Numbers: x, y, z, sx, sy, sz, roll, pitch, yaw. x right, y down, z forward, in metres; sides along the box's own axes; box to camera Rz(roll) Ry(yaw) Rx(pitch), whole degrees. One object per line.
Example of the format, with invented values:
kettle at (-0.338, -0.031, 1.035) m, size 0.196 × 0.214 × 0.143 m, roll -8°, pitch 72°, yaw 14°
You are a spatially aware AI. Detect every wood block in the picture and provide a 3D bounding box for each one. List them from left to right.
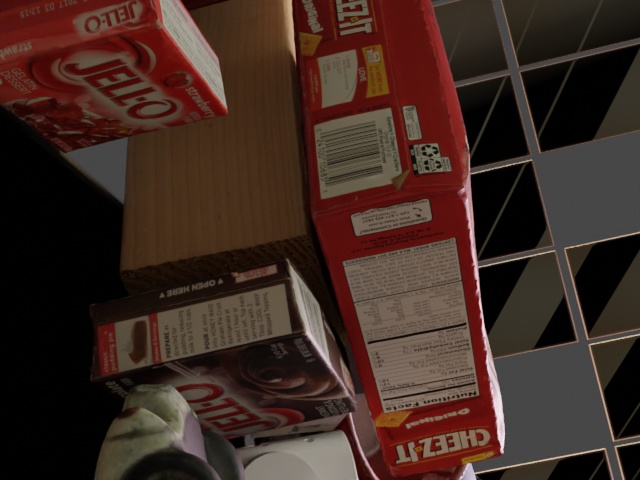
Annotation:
wood block at (-0.046, -0.041, 0.570) m, size 0.090 × 0.091 × 0.206 m, roll 71°, pitch 9°, yaw -47°

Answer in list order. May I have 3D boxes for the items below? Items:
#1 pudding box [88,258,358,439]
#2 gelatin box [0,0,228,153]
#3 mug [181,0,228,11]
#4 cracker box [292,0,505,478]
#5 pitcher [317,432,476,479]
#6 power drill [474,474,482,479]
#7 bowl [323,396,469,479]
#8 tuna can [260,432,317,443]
pudding box at (-0.039, 0.054, 0.469) m, size 0.113 × 0.090 × 0.039 m, roll 64°, pitch 14°, yaw -60°
gelatin box at (-0.082, -0.065, 0.403) m, size 0.089 × 0.073 × 0.030 m, roll 53°, pitch 26°, yaw -73°
mug at (-0.080, -0.158, 0.546) m, size 0.117 × 0.081 × 0.093 m, roll -65°, pitch 142°, yaw -78°
cracker box at (0.043, -0.006, 0.546) m, size 0.213 × 0.072 × 0.164 m, roll 73°, pitch 8°, yaw -47°
pitcher at (0.051, 0.157, 0.874) m, size 0.144 × 0.149 × 0.243 m, roll 12°, pitch 51°, yaw -34°
power drill at (0.102, 0.286, 0.962) m, size 0.185 × 0.057 × 0.187 m, roll 178°, pitch -84°, yaw -74°
bowl at (0.045, 0.106, 0.741) m, size 0.161 × 0.055 × 0.162 m, roll 18°, pitch 67°, yaw -48°
tuna can at (-0.013, 0.167, 0.696) m, size 0.086 × 0.034 × 0.086 m, roll -13°, pitch 90°, yaw -83°
